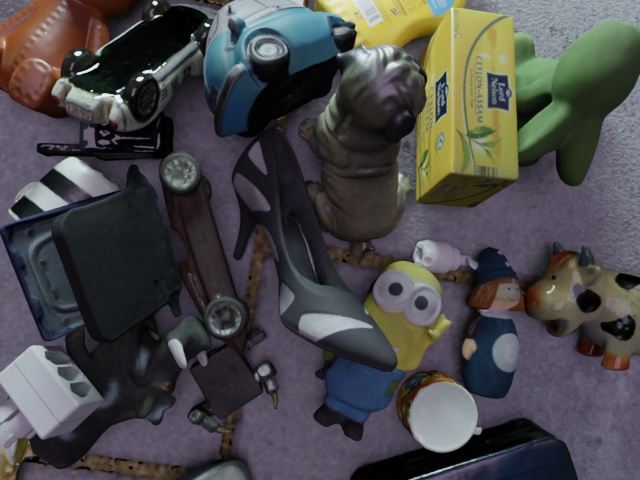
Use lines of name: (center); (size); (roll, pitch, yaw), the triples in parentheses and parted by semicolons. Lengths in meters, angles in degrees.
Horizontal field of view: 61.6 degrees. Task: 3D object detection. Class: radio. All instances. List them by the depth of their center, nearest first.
radio: (0.150, 0.278, 0.550); (0.230, 0.073, 0.131); (-14, 89, -8)

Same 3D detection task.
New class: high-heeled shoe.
high-heeled shoe: (-0.001, -0.001, 0.495); (0.249, 0.086, 0.145); (33, 108, 33)

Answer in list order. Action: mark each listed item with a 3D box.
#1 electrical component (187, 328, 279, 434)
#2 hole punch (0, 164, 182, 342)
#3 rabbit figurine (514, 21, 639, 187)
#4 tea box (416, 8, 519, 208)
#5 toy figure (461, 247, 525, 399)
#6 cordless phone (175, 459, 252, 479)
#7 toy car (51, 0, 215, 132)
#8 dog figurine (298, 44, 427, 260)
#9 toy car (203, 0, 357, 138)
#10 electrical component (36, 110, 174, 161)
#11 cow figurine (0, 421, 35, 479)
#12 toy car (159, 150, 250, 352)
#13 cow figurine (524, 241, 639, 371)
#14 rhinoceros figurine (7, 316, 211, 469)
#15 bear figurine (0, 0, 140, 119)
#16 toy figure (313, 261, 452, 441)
electrical component: (-0.088, 0.145, 0.541); (0.102, 0.045, 0.078); (-26, 93, -6)
hole punch: (-0.190, 0.019, 0.459); (0.092, 0.116, 0.142); (-9, 104, 28)
rabbit figurine: (0.229, -0.141, 0.520); (0.121, 0.170, 0.159); (19, 86, -5)
tea box: (0.142, -0.126, 0.534); (0.068, 0.098, 0.169); (6, 75, -8)
toy figure: (0.184, 0.085, 0.567); (0.058, 0.064, 0.154); (5, 89, 34)
cordless phone: (-0.102, 0.291, 0.466); (0.089, 0.184, 0.146); (-10, 90, -2)
toy car: (-0.155, -0.162, 0.491); (0.074, 0.056, 0.202); (23, 49, 6)
dog figurine: (0.044, -0.068, 0.489); (0.121, 0.190, 0.172); (-19, 92, -6)
toy car: (-0.049, -0.174, 0.495); (0.162, 0.109, 0.103); (-36, 83, -28)
electrical component: (-0.207, -0.103, 0.523); (0.119, 0.075, 0.047); (1, 89, -3)
cow figurine: (-0.322, 0.252, 0.501); (0.098, 0.068, 0.167); (6, 84, 0)
toy car: (-0.112, 0.012, 0.516); (0.053, 0.089, 0.202); (-16, 87, -10)
cow figurine: (0.314, 0.067, 0.567); (0.195, 0.085, 0.127); (1, 94, -4)
rhinoceros figurine: (-0.192, 0.132, 0.503); (0.190, 0.073, 0.112); (-38, 73, -3)
bear figurine: (-0.234, -0.214, 0.497); (0.120, 0.132, 0.195); (32, 92, -1)
toy figure: (0.057, 0.105, 0.541); (0.082, 0.089, 0.180); (26, 95, -16)
